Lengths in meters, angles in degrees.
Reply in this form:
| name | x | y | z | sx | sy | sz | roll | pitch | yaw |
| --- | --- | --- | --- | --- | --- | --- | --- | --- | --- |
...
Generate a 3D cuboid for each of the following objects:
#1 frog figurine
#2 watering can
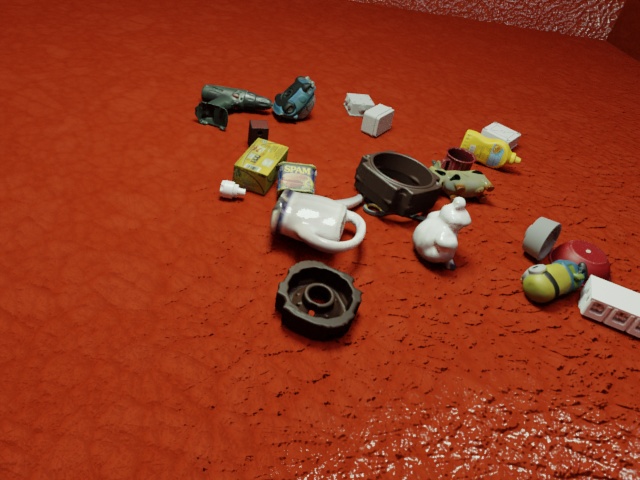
| name | x | y | z | sx | sy | sz | roll | pitch | yaw |
| --- | --- | --- | --- | --- | --- | --- | --- | --- | --- |
| frog figurine | 0.292 | -0.025 | 1.227 | 0.123 | 0.156 | 0.141 | 10 | 38 | -1 |
| watering can | 0.004 | -0.063 | 1.248 | 0.224 | 0.102 | 0.354 | 15 | 26 | 2 |
